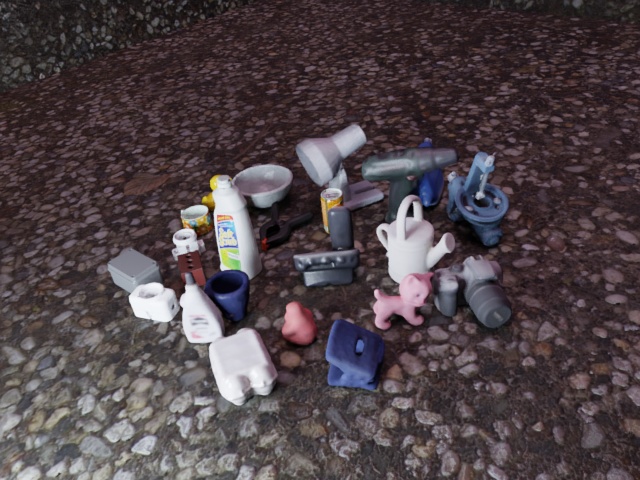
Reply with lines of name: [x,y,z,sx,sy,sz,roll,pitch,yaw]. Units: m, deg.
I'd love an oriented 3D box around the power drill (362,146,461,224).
power drill: [0.217,-0.130,1.375,0.229,0.209,0.075,4,37,15]

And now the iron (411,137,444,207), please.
iron: [0.270,-0.195,1.512,0.118,0.142,0.258,7,38,19]

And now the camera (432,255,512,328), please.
camera: [0.308,0.103,1.131,0.143,0.101,0.136,-11,36,-5]

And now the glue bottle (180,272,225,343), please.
glue bottle: [-0.240,0.131,1.126,0.078,0.173,0.037,-7,36,1]

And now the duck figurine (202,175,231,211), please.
duck figurine: [-0.279,-0.135,1.573,0.105,0.086,0.077,-30,42,-28]

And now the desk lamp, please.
desk lamp: [0.050,-0.183,1.473,0.203,0.214,0.117,-21,38,-18]

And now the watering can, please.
watering can: [0.201,-0.006,1.220,0.172,0.194,0.101,4,37,15]

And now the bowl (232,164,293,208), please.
bowl: [-0.153,-0.136,1.561,0.167,0.075,0.167,-5,36,4]

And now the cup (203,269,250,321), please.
cup: [-0.196,0.128,1.189,0.118,0.095,0.091,-24,39,-22]

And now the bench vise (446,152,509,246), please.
bench vise: [0.347,-0.117,1.325,0.122,0.220,0.206,-27,40,-25]

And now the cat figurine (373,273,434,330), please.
cat figurine: [0.167,0.109,1.133,0.128,0.118,0.067,-8,36,-1]

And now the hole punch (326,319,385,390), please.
hole punch: [0.066,0.205,1.041,0.101,0.091,0.109,2,37,13]

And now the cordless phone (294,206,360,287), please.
cordless phone: [0.011,0.004,1.245,0.147,0.185,0.094,-8,36,-1]

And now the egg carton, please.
egg carton: [-0.145,0.231,1.061,0.107,0.069,0.150,-19,37,-15]

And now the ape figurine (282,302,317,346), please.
ape figurine: [-0.043,0.158,1.124,0.078,0.092,0.075,-28,41,-26]
